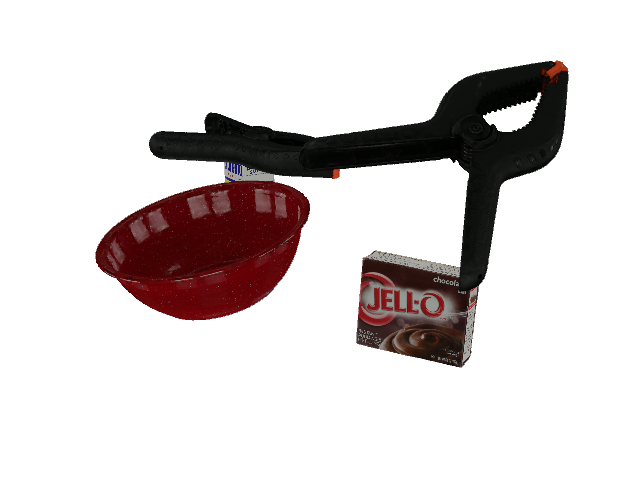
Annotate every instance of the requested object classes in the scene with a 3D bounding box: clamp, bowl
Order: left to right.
[{"bbox_3d":[-0.081,0.013,0.795,0.162,0.055,0.162,-11,25,5],"label":"bowl"},{"bbox_3d":[-0.067,-0.084,0.976,0.172,0.039,0.120,13,27,28],"label":"clamp"},{"bbox_3d":[0.113,-0.060,0.764,0.209,0.165,0.036,-31,-30,-21],"label":"clamp"}]

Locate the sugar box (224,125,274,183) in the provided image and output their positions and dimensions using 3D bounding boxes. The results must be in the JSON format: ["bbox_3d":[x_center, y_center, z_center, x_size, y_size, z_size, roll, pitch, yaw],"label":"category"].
[{"bbox_3d":[-0.087,-0.043,1.310,0.048,0.176,0.093,-12,26,-17],"label":"sugar box"}]

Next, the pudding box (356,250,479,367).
[{"bbox_3d":[0.093,0.065,1.032,0.114,0.090,0.039,10,19,20],"label":"pudding box"}]
